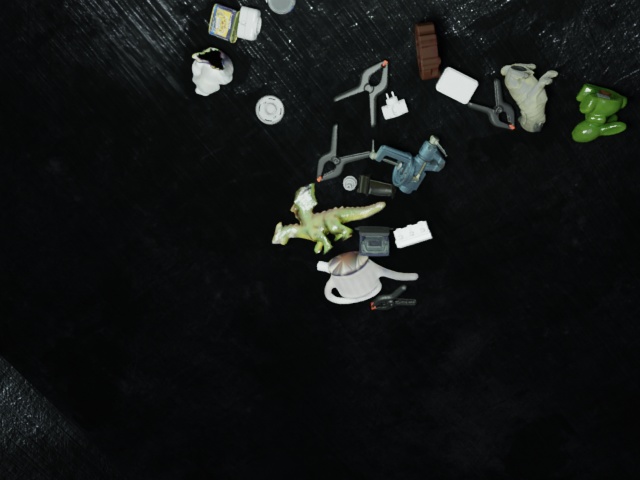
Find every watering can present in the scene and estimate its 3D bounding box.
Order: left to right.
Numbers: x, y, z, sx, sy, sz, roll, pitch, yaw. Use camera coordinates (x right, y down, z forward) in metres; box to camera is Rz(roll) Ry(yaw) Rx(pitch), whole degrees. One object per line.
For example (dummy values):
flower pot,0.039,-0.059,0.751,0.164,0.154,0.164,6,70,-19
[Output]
watering can,0.171,0.127,1.881,0.347,0.106,0.220,-20,128,8

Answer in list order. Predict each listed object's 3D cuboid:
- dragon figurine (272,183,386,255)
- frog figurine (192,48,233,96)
dragon figurine,0.006,-0.093,1.839,0.408,0.123,0.242,-37,93,11
frog figurine,-0.361,-0.555,1.725,0.137,0.125,0.156,12,150,-5
